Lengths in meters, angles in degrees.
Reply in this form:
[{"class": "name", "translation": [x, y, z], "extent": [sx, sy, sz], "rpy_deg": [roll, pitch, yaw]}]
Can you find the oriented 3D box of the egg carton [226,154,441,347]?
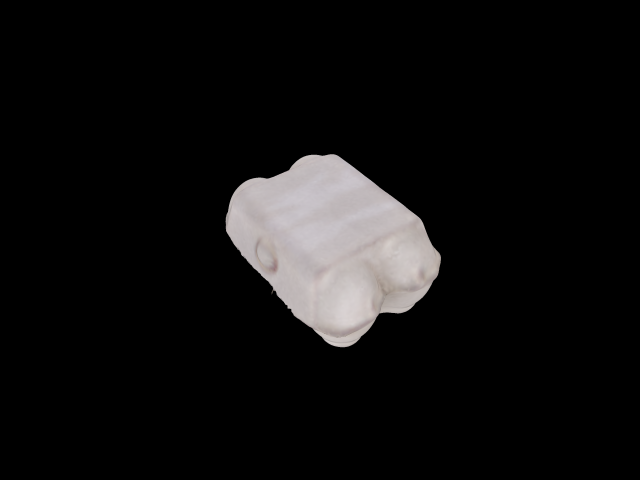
[{"class": "egg carton", "translation": [0.004, 0.001, 0.400], "extent": [0.107, 0.069, 0.150], "rpy_deg": [-27, 49, -26]}]
